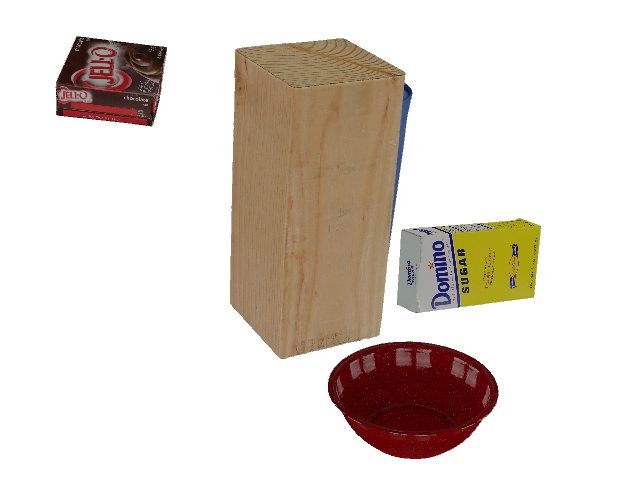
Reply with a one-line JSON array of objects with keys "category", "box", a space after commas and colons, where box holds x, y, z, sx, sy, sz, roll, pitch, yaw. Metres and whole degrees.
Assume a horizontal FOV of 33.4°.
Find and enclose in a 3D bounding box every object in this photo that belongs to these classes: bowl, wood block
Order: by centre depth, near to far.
[{"category": "wood block", "box": [-0.006, -0.031, 0.773, 0.090, 0.206, 0.091, -11, 30, -27]}, {"category": "bowl", "box": [0.088, 0.160, 1.024, 0.162, 0.055, 0.162, -1, 26, 0]}]

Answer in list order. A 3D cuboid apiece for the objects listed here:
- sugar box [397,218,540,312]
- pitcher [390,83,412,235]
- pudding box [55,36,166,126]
[{"category": "sugar box", "box": [0.175, 0.028, 1.249, 0.175, 0.093, 0.048, -7, 16, -31]}, {"category": "pitcher", "box": [0.009, -0.036, 1.035, 0.149, 0.243, 0.145, -8, 26, -25]}, {"category": "pudding box", "box": [-0.195, -0.151, 1.006, 0.090, 0.039, 0.113, 7, 31, -6]}]
